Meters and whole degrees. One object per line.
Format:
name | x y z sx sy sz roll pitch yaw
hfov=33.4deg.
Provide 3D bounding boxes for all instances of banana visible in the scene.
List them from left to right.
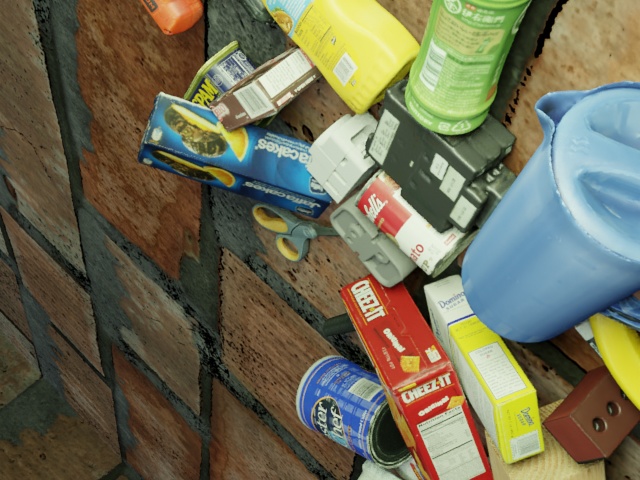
banana | 0.290 0.119 0.911 0.198 0.037 0.070 44 126 6

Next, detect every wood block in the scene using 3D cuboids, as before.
wood block | 0.239 0.275 1.103 0.090 0.090 0.206 -116 8 -50

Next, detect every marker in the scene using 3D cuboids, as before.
marker | 0.273 0.118 0.950 0.121 0.020 0.020 50 155 2

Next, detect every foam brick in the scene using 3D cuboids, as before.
foam brick | 0.253 0.158 0.970 0.053 0.078 0.051 48 154 1

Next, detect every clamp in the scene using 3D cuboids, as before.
clamp | 0.070 0.104 1.242 0.120 0.039 0.172 34 150 5

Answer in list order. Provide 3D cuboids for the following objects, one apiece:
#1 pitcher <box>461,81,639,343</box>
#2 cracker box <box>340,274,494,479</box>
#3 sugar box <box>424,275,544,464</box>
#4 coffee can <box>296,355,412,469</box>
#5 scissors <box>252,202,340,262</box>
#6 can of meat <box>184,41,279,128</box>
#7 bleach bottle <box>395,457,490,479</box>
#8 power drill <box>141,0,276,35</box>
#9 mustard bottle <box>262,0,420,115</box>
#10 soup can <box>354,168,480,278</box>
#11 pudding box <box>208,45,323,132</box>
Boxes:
pitcher | 0.199 0.003 0.799 0.243 0.145 0.149 116 152 -66
cracker box | 0.103 0.157 1.135 0.213 0.072 0.164 65 177 -40
sugar box | 0.157 0.122 1.035 0.176 0.048 0.093 -113 6 -49
coffee can | 0.052 0.214 1.341 0.141 0.102 0.103 19 140 48
scissors | -0.008 0.002 1.256 0.202 0.016 0.096 22 144 45
can of meat | -0.091 -0.151 1.140 0.084 0.057 0.102 48 155 -2
bleach bottle | 0.169 0.299 1.315 0.251 0.068 0.102 9 133 58
power drill | -0.118 -0.266 1.030 0.184 0.057 0.188 57 151 -6
mustard bottle | -0.001 -0.204 0.919 0.191 0.058 0.096 49 153 3
soup can | 0.092 -0.023 1.001 0.102 0.068 0.069 44 154 11
pudding box | -0.046 -0.150 1.028 0.039 0.090 0.114 55 154 -15
